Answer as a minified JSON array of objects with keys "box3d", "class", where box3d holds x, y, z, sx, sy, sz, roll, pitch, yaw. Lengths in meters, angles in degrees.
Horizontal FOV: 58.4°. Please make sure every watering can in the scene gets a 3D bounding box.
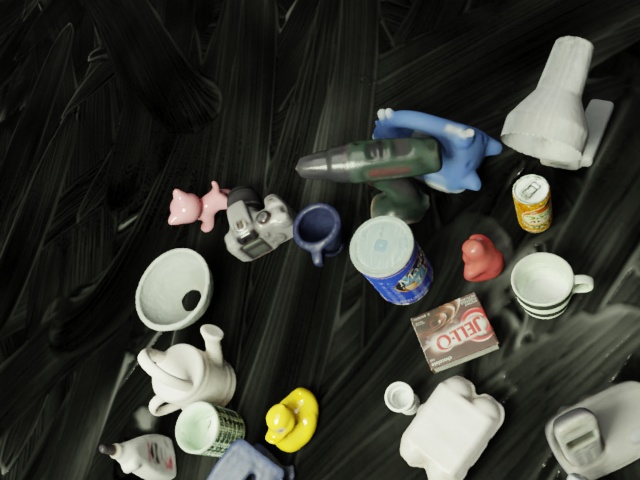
[{"box3d":[-0.229,0.221,0.970,0.100,0.195,0.173,13,72,29],"class":"watering can"}]

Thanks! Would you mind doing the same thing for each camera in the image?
[{"box3d":[-0.128,-0.052,1.113,0.143,0.101,0.136,-28,58,9],"class":"camera"}]

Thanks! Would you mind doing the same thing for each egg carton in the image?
[{"box3d":[0.189,0.276,0.829,0.107,0.070,0.150,32,82,33],"class":"egg carton"}]

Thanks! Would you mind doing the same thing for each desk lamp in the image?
[{"box3d":[0.372,-0.194,0.888,0.117,0.214,0.203,18,75,30],"class":"desk lamp"}]

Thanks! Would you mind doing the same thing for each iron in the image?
[{"box3d":[0.180,-0.183,1.014,0.257,0.142,0.119,25,78,32],"class":"iron"}]

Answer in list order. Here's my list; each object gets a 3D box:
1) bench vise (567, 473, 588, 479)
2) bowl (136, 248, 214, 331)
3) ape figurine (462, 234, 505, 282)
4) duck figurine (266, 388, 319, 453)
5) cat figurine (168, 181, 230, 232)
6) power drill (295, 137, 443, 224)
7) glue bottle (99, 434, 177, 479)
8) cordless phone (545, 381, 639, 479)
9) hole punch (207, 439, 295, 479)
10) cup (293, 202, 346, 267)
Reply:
[{"box3d":[0.259,0.375,0.659,0.121,0.220,0.207,-5,64,23],"class":"bench vise"},{"box3d":[-0.269,0.105,1.116,0.167,0.075,0.167,-10,62,20],"class":"bowl"},{"box3d":[0.251,0.025,0.910,0.076,0.092,0.078,28,79,32],"class":"ape figurine"},{"box3d":[-0.052,0.286,0.923,0.077,0.086,0.105,20,75,31],"class":"duck figurine"},{"box3d":[-0.248,-0.073,1.167,0.128,0.118,0.067,-35,57,5],"class":"cat figurine"},{"box3d":[0.100,-0.098,0.968,0.229,0.209,0.075,-12,62,19],"class":"power drill"},{"box3d":[-0.303,0.357,0.950,0.037,0.174,0.078,-29,57,9],"class":"glue bottle"},{"box3d":[0.353,0.228,0.709,0.147,0.186,0.094,-34,57,6],"class":"cordless phone"},{"box3d":[-0.110,0.380,0.901,0.100,0.091,0.109,29,80,32],"class":"hole punch"},{"box3d":[0.009,0.004,1.027,0.091,0.095,0.117,-12,62,19],"class":"cup"}]
